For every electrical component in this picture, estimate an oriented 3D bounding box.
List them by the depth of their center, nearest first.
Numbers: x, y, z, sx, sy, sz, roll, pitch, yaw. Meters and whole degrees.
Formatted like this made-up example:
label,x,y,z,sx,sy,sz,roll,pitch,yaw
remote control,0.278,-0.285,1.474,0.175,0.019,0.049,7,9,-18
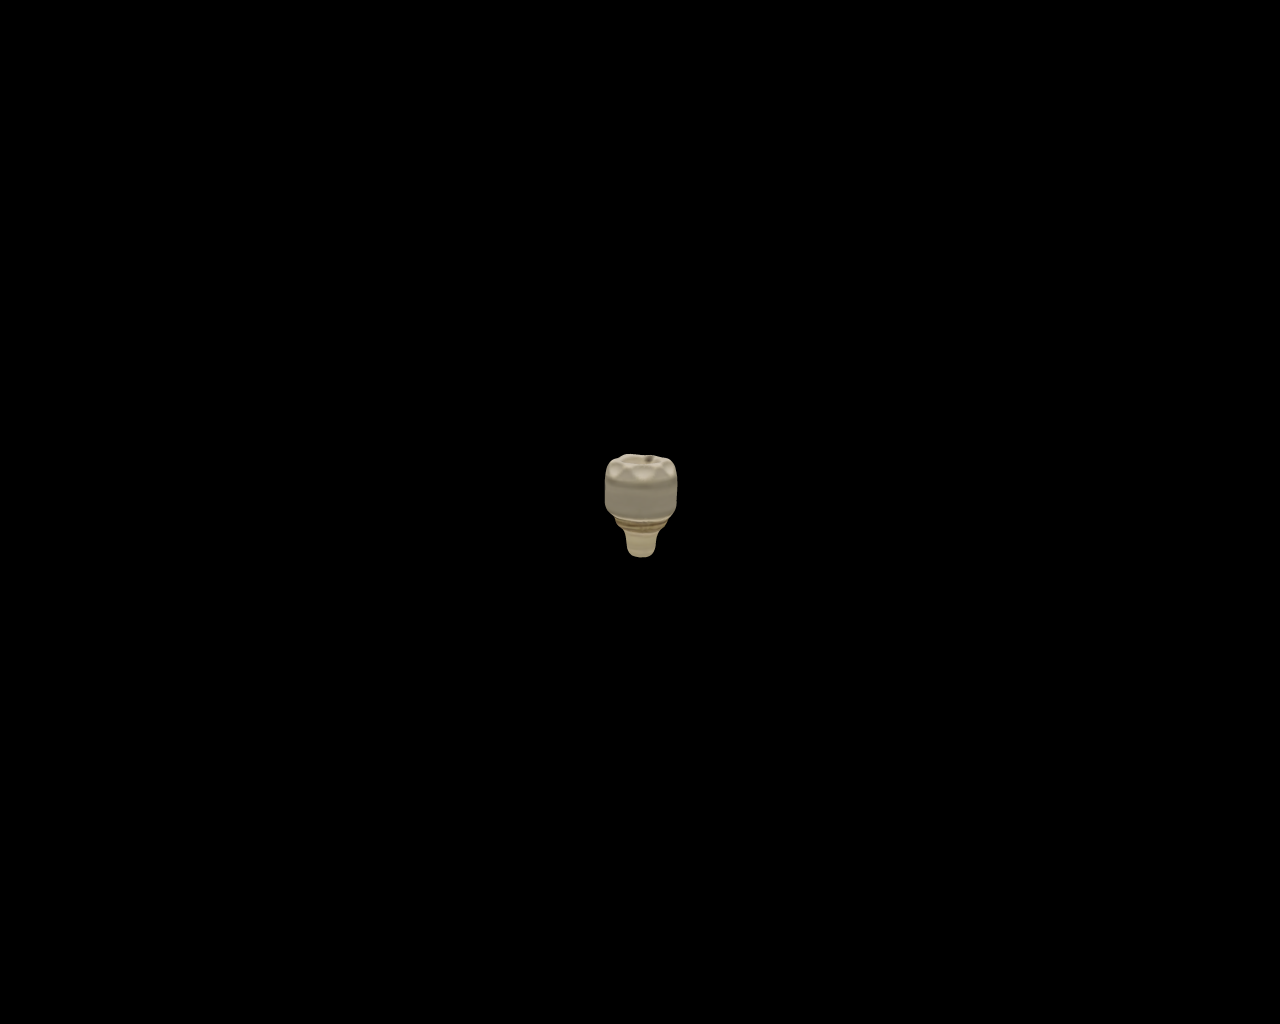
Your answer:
label,x,y,z,sx,sy,sz,roll,pitch,yaw
electrical component,0.001,-0.003,0.650,0.043,0.062,0.043,0,15,0
